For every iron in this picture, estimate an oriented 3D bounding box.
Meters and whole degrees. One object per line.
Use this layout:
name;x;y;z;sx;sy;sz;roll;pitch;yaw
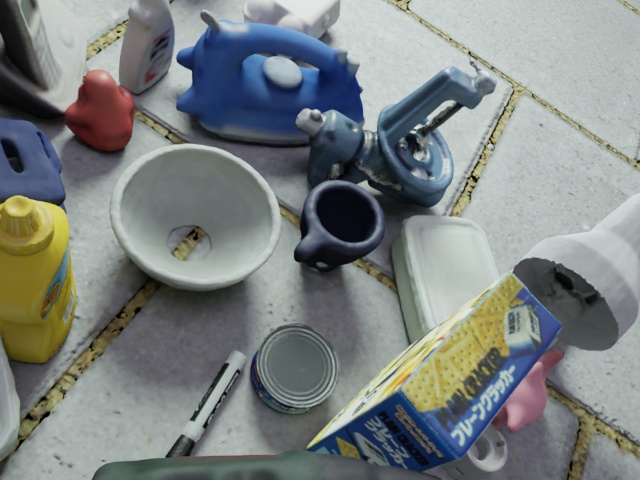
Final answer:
iron;-0.040;-0.202;0.700;0.259;0.141;0.118;3;60;-20

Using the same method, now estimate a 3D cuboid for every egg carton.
egg carton;-0.037;-0.327;0.820;0.107;0.069;0.150;34;54;0

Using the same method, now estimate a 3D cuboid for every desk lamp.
desk lamp;0.284;0.042;0.641;0.204;0.213;0.118;-35;78;-34

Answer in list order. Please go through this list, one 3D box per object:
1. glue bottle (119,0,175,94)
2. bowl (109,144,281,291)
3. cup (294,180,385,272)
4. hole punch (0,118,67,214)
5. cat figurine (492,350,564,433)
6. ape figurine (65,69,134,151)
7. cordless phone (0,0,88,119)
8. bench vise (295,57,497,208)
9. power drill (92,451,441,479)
glue bottle;-0.191;-0.248;0.647;0.037;0.173;0.078;30;54;-2
bowl;-0.129;-0.013;0.592;0.168;0.074;0.167;10;58;-16
cup;0.006;0.002;0.625;0.091;0.095;0.118;45;55;8
hole punch;-0.302;-0.070;0.546;0.101;0.091;0.108;-21;70;-30
cat figurine;0.210;0.154;0.603;0.128;0.117;0.067;-25;72;-32
ape figurine;-0.235;-0.146;0.618;0.078;0.092;0.076;-17;68;-29
cordless phone;-0.295;-0.233;0.589;0.094;0.185;0.147;5;59;-19
bench vise;0.086;-0.116;0.652;0.208;0.219;0.121;-3;62;-23
power drill;-0.048;0.200;0.416;0.230;0.208;0.075;7;58;-18
